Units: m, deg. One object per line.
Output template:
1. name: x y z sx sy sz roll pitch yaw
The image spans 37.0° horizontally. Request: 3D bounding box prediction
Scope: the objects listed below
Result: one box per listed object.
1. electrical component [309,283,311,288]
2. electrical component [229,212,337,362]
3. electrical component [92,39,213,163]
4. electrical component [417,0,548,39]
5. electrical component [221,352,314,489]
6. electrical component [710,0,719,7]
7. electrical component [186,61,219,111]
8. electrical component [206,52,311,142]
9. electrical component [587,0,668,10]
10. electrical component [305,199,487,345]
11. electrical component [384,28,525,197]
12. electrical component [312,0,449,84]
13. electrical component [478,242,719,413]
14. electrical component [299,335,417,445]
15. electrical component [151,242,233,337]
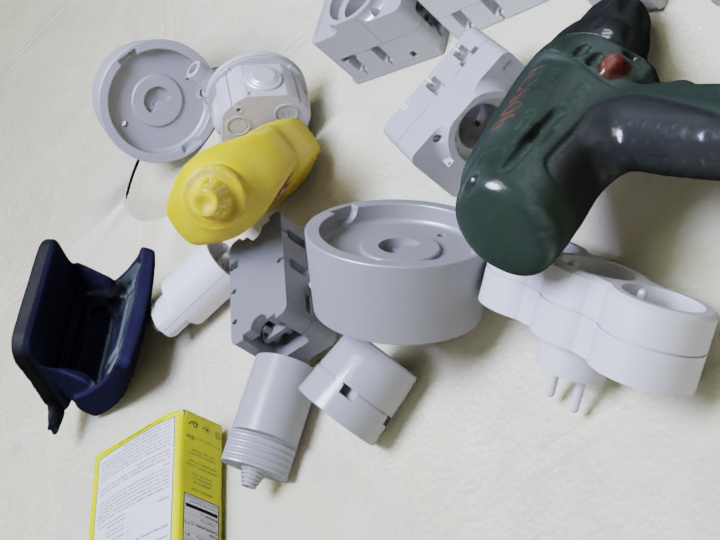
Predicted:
1. electrical component: 0.000 0.000 0.687 0.055 0.045 0.045 -51 37 6
2. electrical component: -0.049 0.017 0.719 0.050 0.056 0.089 -34 42 26
3. electrical component: -0.187 -0.154 0.962 0.108 0.108 0.060 -56 31 -1
4. electrical component: 0.087 -0.208 0.742 0.089 0.056 0.050 -16 52 40
5. electrical component: -0.058 0.098 0.676 0.043 0.043 0.081 -7 58 45
6. electrical component: 0.225 -0.170 0.562 0.078 0.058 0.057 13 75 51
7. electrical component: -0.120 -0.155 0.923 0.048 0.062 0.048 -29 44 32
8. electrical component: -0.078 -0.126 0.841 0.080 0.080 0.051 -37 46 23
9. electrical component: 0.145 -0.200 0.643 0.056 0.089 0.050 13 73 51
10. electrical component: 0.022 0.005 0.614 0.108 0.108 0.060 35 130 53
11. electrical component: 0.069 -0.098 0.682 0.089 0.050 0.055 -48 37 10
12. electrical component: 0.026 -0.230 0.820 0.089 0.062 0.150 -11 55 43
13. electrical component: 0.110 0.034 0.537 0.138 0.052 0.073 33 114 54
14. electrical component: 0.000 0.067 0.629 0.047 0.055 0.055 -53 37 -3
15. electrical component: -0.127 0.018 0.813 0.081 0.043 0.043 -42 39 17
